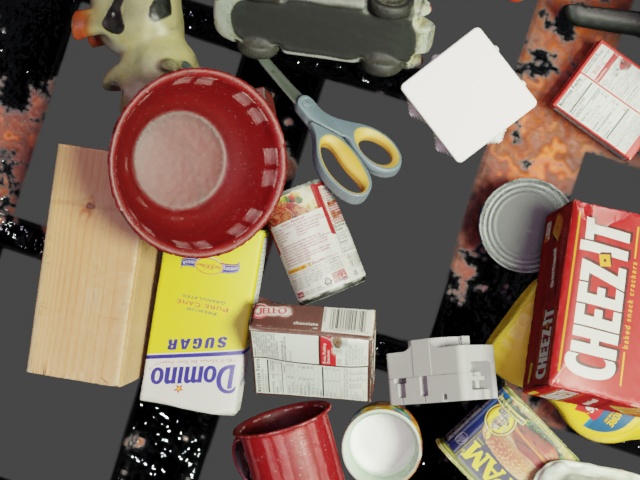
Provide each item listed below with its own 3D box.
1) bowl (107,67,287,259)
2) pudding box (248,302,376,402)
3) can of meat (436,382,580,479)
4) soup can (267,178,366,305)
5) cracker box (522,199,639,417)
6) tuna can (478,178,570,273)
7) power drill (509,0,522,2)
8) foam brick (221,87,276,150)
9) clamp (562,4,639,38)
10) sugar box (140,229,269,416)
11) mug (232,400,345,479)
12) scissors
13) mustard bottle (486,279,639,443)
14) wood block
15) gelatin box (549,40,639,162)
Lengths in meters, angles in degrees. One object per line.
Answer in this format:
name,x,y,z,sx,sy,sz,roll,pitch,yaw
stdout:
bowl,-0.111,-0.067,0.919,0.161,0.055,0.162,-4,99,-27
pudding box,-0.006,0.103,0.969,0.113,0.039,0.090,5,133,7
can of meat,0.170,0.192,0.967,0.084,0.057,0.102,-44,87,2
soup can,-0.006,0.001,0.975,0.068,0.068,0.102,-22,89,5
cracker box,0.294,0.070,0.906,0.213,0.072,0.164,13,74,-6
tuna can,0.187,-0.013,0.973,0.086,0.033,0.086,0,91,5
power drill,0.185,-0.337,0.959,0.188,0.057,0.184,-40,91,7
foam brick,-0.080,-0.107,0.988,0.078,0.053,0.051,-10,90,6
clamp,0.318,-0.210,0.957,0.171,0.039,0.120,31,98,0
sugar box,-0.108,0.070,0.997,0.093,0.048,0.176,9,90,5
mug,-0.034,0.202,0.977,0.117,0.093,0.081,-12,95,36
scissors,0.006,-0.120,0.992,0.096,0.016,0.202,-13,64,-30
mustard bottle,0.246,0.125,0.957,0.191,0.058,0.096,36,92,4
wood block,-0.200,0.022,0.983,0.091,0.090,0.206,9,92,6
gelatin box,0.265,-0.126,0.967,0.089,0.030,0.073,36,95,4
